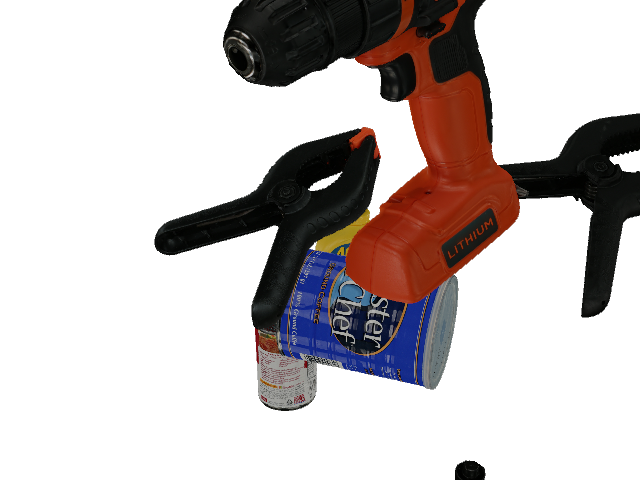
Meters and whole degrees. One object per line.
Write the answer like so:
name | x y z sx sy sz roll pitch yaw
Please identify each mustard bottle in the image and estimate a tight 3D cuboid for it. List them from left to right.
mustard bottle | 0.040 0.029 1.412 0.096 0.192 0.058 -4 26 -16

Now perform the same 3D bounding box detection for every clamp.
clamp | -0.031 -0.022 0.743 0.120 0.171 0.039 29 -31 26
clamp | 0.210 -0.034 0.796 0.209 0.036 0.165 -26 53 -19

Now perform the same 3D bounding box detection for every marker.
marker | 0.091 0.186 0.687 0.020 0.121 0.020 1 36 -1

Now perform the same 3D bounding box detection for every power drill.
power drill | 0.039 -0.064 0.518 0.184 0.187 0.057 -35 43 -31

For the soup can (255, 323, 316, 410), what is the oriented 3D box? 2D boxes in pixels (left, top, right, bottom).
soup can | -0.039 0.132 1.205 0.068 0.102 0.068 -1 25 0

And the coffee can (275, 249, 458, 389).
coffee can | 0.043 0.068 0.954 0.140 0.103 0.102 10 3 16
